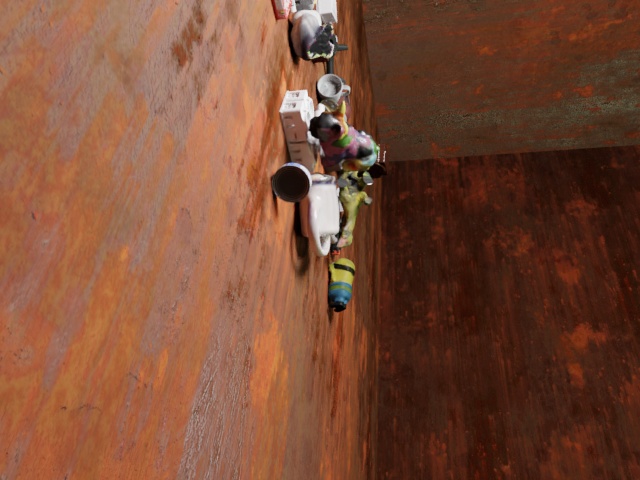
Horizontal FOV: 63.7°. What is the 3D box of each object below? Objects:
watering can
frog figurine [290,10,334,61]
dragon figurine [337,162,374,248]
[{"bbox_3d":[0.004,-0.071,1.413,0.348,0.104,0.224,-18,105,-81],"label":"watering can"},{"bbox_3d":[-0.039,-0.569,1.400,0.162,0.122,0.135,53,3,29],"label":"frog figurine"},{"bbox_3d":[0.097,-0.147,1.760,0.237,0.122,0.421,106,-7,-49],"label":"dragon figurine"}]
